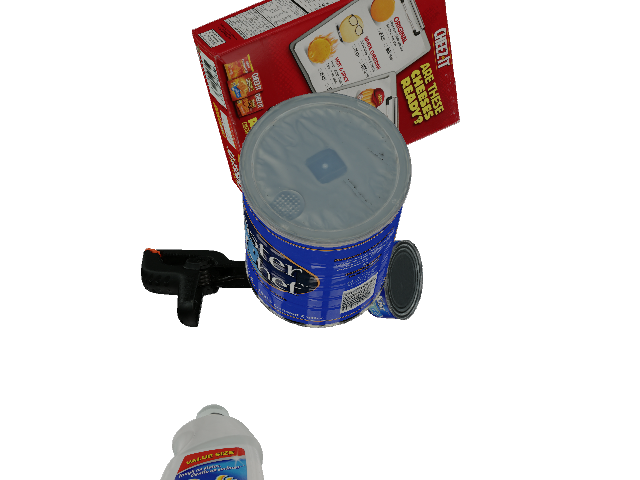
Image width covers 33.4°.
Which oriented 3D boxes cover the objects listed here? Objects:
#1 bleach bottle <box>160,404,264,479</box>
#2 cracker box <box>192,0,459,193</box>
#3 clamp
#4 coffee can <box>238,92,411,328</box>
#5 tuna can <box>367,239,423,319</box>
[{"bbox_3d":[-0.093,0.212,0.833,0.102,0.068,0.251,-3,26,-4],"label":"bleach bottle"},{"bbox_3d":[0.008,-0.144,0.944,0.213,0.164,0.072,-25,41,-14],"label":"cracker box"},{"bbox_3d":[-0.123,0.039,1.066,0.210,0.036,0.164,10,20,43],"label":"clamp"},{"bbox_3d":[0.000,-0.015,0.693,0.103,0.103,0.140,0,-25,-2],"label":"coffee can"},{"bbox_3d":[0.077,0.041,1.145,0.034,0.086,0.086,2,1,31],"label":"tuna can"}]
